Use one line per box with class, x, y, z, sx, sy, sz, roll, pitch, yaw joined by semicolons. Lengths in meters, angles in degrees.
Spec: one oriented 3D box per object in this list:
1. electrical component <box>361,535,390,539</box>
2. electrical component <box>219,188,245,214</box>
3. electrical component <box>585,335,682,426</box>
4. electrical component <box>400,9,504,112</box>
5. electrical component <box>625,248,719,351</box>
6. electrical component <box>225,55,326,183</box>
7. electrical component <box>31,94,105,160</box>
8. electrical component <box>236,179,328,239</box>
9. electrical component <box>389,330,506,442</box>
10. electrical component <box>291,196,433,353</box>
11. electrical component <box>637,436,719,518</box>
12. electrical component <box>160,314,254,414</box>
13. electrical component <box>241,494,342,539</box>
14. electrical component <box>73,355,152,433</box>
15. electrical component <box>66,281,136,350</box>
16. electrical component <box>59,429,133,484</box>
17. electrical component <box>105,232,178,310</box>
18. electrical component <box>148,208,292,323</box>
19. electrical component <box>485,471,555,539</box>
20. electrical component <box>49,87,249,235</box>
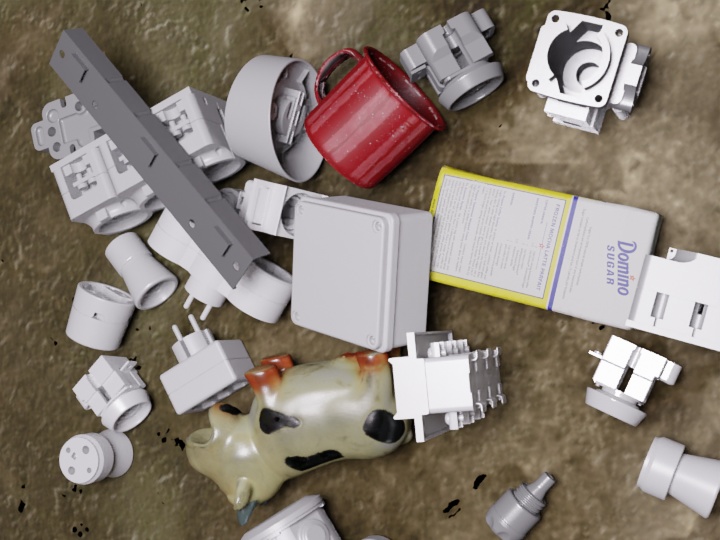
electrical component;0.007;0.243;0.880;0.045;0.055;0.045;-1;88;20
electrical component;-0.116;-0.055;0.933;0.035;0.061;0.035;-1;88;20
electrical component;0.202;0.085;0.820;0.066;0.048;0.055;25;89;19
electrical component;0.080;-0.165;0.866;0.078;0.058;0.057;-28;81;-3
electrical component;0.292;0.035;0.756;0.186;0.105;0.060;16;93;20
electrical component;-0.066;-0.129;0.900;0.064;0.099;0.099;19;95;26
electrical component;-0.251;-0.128;0.989;0.078;0.057;0.058;-16;83;19
electrical component;-0.068;-0.050;0.910;0.064;0.081;0.042;15;93;49
electrical component;0.071;0.085;0.827;0.063;0.121;0.078;-6;86;18
electrical component;0.000;0.000;0.864;0.109;0.056;0.108;14;106;45
electrical component;0.241;0.154;0.803;0.055;0.045;0.045;21;95;20
electrical component;-0.140;0.077;0.946;0.066;0.047;0.076;-32;77;16
electrical component;-0.057;0.225;0.893;0.080;0.080;0.051;-33;82;16
electrical component;-0.222;0.113;0.976;0.066;0.048;0.055;-48;66;12
electrical component;-0.237;0.042;0.979;0.055;0.055;0.047;24;100;19
electrical component;-0.239;0.169;0.974;0.045;0.055;0.045;-1;87;20
electrical component;-0.201;-0.002;0.975;0.044;0.044;0.065;-45;69;13
electrical component;-0.128;0.008;0.938;0.138;0.052;0.073;33;101;14
electrical component;0.130;0.184;0.848;0.035;0.035;0.061;44;100;16
electrical component;-0.178;-0.091;0.943;0.150;0.089;0.061;-26;80;18
